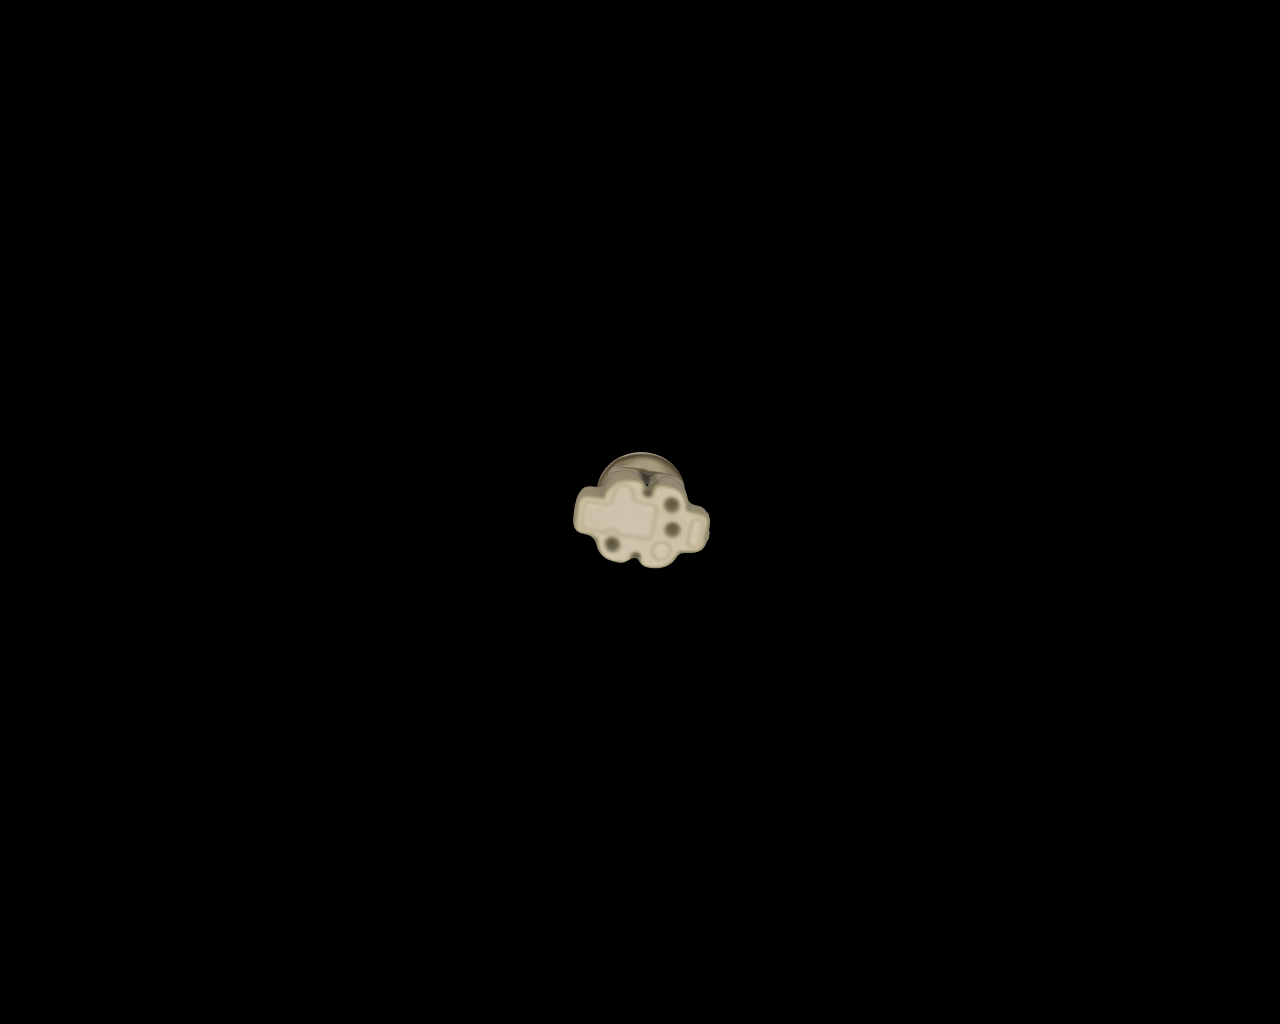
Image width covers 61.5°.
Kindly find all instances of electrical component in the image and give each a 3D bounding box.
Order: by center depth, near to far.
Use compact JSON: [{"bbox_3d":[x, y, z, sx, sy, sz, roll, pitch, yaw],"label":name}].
[{"bbox_3d":[0.001,-0.003,0.650,0.078,0.058,0.057,10,20,-3],"label":"electrical component"}]
